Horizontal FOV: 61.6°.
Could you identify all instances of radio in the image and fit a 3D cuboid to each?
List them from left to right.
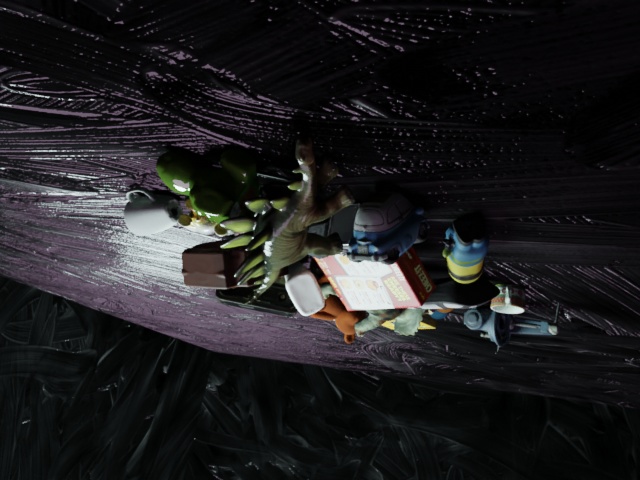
[{"bbox_3d":[-0.157,0.121,1.427,0.230,0.131,0.073,11,163,1],"label":"radio"}]

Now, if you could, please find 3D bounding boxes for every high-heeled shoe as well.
[{"bbox_3d":[0.275,0.128,1.235,0.249,0.086,0.145,9,155,-17],"label":"high-heeled shoe"}]

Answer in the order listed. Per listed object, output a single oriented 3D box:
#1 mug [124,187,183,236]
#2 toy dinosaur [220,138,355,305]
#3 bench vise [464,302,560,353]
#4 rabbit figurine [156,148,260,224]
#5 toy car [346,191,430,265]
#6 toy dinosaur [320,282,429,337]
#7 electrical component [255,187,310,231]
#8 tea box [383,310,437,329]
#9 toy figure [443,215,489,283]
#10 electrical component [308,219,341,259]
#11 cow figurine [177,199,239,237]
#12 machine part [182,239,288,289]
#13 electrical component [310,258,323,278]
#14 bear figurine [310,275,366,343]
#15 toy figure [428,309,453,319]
[{"bbox_3d":[-0.345,-0.065,1.115,0.107,0.081,0.109,-7,122,26],"label":"mug"},{"bbox_3d":[-0.065,-0.005,0.903,0.198,0.105,0.470,-19,153,-18],"label":"toy dinosaur"},{"bbox_3d":[0.481,0.212,1.349,0.241,0.129,0.223,1,160,41],"label":"bench vise"},{"bbox_3d":[-0.189,-0.100,0.911,0.170,0.121,0.159,26,171,15],"label":"rabbit figurine"},{"bbox_3d":[0.105,-0.028,0.896,0.109,0.161,0.102,4,116,41],"label":"toy car"},{"bbox_3d":[0.132,0.128,1.327,0.192,0.131,0.404,-19,139,25],"label":"toy dinosaur"},{"bbox_3d":[-0.086,-0.045,1.037,0.134,0.058,0.115,25,158,-35],"label":"electrical component"},{"bbox_3d":[0.246,0.216,1.562,0.098,0.068,0.170,24,158,-34],"label":"tea box"},{"bbox_3d":[0.262,0.019,0.972,0.082,0.089,0.180,13,164,14],"label":"toy figure"},{"bbox_3d":[-0.002,-0.003,1.086,0.047,0.075,0.119,26,159,-35],"label":"electrical component"},{"bbox_3d":[-0.201,-0.032,1.121,0.167,0.068,0.098,13,166,5],"label":"cow figurine"},{"bbox_3d":[-0.187,0.046,1.189,0.202,0.087,0.201,2,-171,37],"label":"machine part"},{"bbox_3d":[0.021,0.052,1.220,0.102,0.078,0.045,4,175,0],"label":"electrical component"},{"bbox_3d":[0.052,0.187,1.452,0.196,0.120,0.132,40,158,-11],"label":"bear figurine"},{"bbox_3d":[0.320,0.169,1.401,0.058,0.064,0.154,40,162,13],"label":"toy figure"}]
